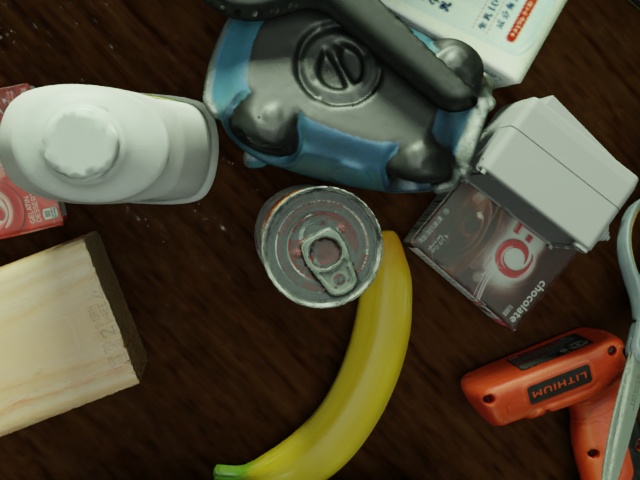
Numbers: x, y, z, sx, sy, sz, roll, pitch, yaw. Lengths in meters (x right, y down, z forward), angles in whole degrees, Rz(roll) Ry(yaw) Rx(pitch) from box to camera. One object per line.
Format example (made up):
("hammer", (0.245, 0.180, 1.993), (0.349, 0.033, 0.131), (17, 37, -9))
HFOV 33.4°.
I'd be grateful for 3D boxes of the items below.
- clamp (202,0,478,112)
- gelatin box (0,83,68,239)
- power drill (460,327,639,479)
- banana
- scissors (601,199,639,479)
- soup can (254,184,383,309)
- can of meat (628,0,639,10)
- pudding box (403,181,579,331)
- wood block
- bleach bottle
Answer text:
("clamp", (0.001, -0.170, 0.577), (0.210, 0.036, 0.164), (14, 85, 2))
("gelatin box", (-0.200, -0.044, 0.648), (0.073, 0.030, 0.089), (-13, 95, -5))
("power drill", (0.157, 0.164, 0.691), (0.184, 0.057, 0.187), (-22, 99, -7))
("banana", (0.013, 0.091, 0.678), (0.069, 0.037, 0.198), (34, 90, -9))
("scissors", (0.216, 0.067, 0.666), (0.096, 0.016, 0.201), (20, 63, -22))
("soup can", (-0.004, 0.001, 0.637), (0.068, 0.102, 0.068), (0, 94, -6))
("can of meat", (0.211, -0.180, 0.655), (0.102, 0.084, 0.057), (38, 89, -7))
("pudding box", (0.121, -0.013, 0.681), (0.090, 0.039, 0.113), (40, 89, -8))
("wood block", (-0.215, 0.073, 0.626), (0.206, 0.091, 0.090), (-21, 95, -4))
("bleach bottle", (-0.101, -0.048, 0.547), (0.102, 0.251, 0.068), (2, 94, -7))
